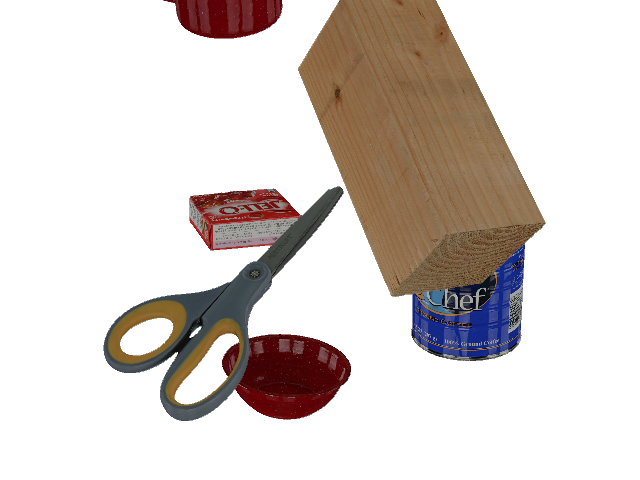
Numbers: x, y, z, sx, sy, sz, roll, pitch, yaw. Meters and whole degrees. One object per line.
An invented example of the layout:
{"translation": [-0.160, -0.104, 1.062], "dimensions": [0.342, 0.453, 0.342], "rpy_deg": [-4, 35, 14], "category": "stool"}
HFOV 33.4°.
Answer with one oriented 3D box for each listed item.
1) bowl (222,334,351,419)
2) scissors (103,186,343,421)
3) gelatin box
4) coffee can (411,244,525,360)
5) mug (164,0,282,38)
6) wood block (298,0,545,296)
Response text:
{"translation": [-0.043, 0.178, 1.340], "dimensions": [0.162, 0.055, 0.162], "rpy_deg": [3, 22, -1], "category": "bowl"}
{"translation": [-0.061, 0.025, 0.661], "dimensions": [0.096, 0.016, 0.201], "rpy_deg": [12, 48, 15], "category": "scissors"}
{"translation": [-0.070, -0.021, 0.986], "dimensions": [0.089, 0.030, 0.073], "rpy_deg": [-6, 24, -20], "category": "gelatin box"}
{"translation": [0.134, 0.023, 0.968], "dimensions": [0.103, 0.140, 0.103], "rpy_deg": [-2, 24, 1], "category": "coffee can"}
{"translation": [-0.083, -0.204, 0.798], "dimensions": [0.117, 0.081, 0.093], "rpy_deg": [1, 38, 5], "category": "mug"}
{"translation": [0.069, -0.073, 0.796], "dimensions": [0.090, 0.206, 0.091], "rpy_deg": [-7, -27, -31], "category": "wood block"}
